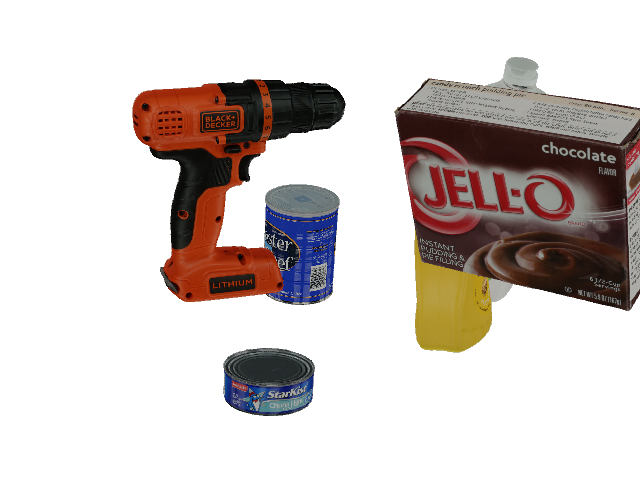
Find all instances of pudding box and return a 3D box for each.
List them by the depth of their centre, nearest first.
[{"bbox_3d":[0.095,-0.023,0.495,0.114,0.090,0.039,12,44,31],"label":"pudding box"}]

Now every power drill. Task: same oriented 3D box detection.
[{"bbox_3d":[-0.068,-0.046,0.922,0.184,0.188,0.057,-6,21,-19],"label":"power drill"}]

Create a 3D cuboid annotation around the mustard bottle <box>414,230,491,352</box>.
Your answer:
[{"bbox_3d":[0.102,-0.017,0.833,0.058,0.192,0.096,4,19,23],"label":"mustard bottle"}]

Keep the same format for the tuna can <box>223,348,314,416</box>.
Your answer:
[{"bbox_3d":[-0.049,0.132,1.000,0.086,0.034,0.086,2,16,-1],"label":"tuna can"}]

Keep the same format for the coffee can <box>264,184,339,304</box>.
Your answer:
[{"bbox_3d":[-0.029,0.005,1.492,0.103,0.140,0.103,3,25,-2],"label":"coffee can"}]

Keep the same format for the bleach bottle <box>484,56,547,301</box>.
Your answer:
[{"bbox_3d":[0.165,-0.063,1.047,0.103,0.251,0.068,21,38,20],"label":"bleach bottle"}]
